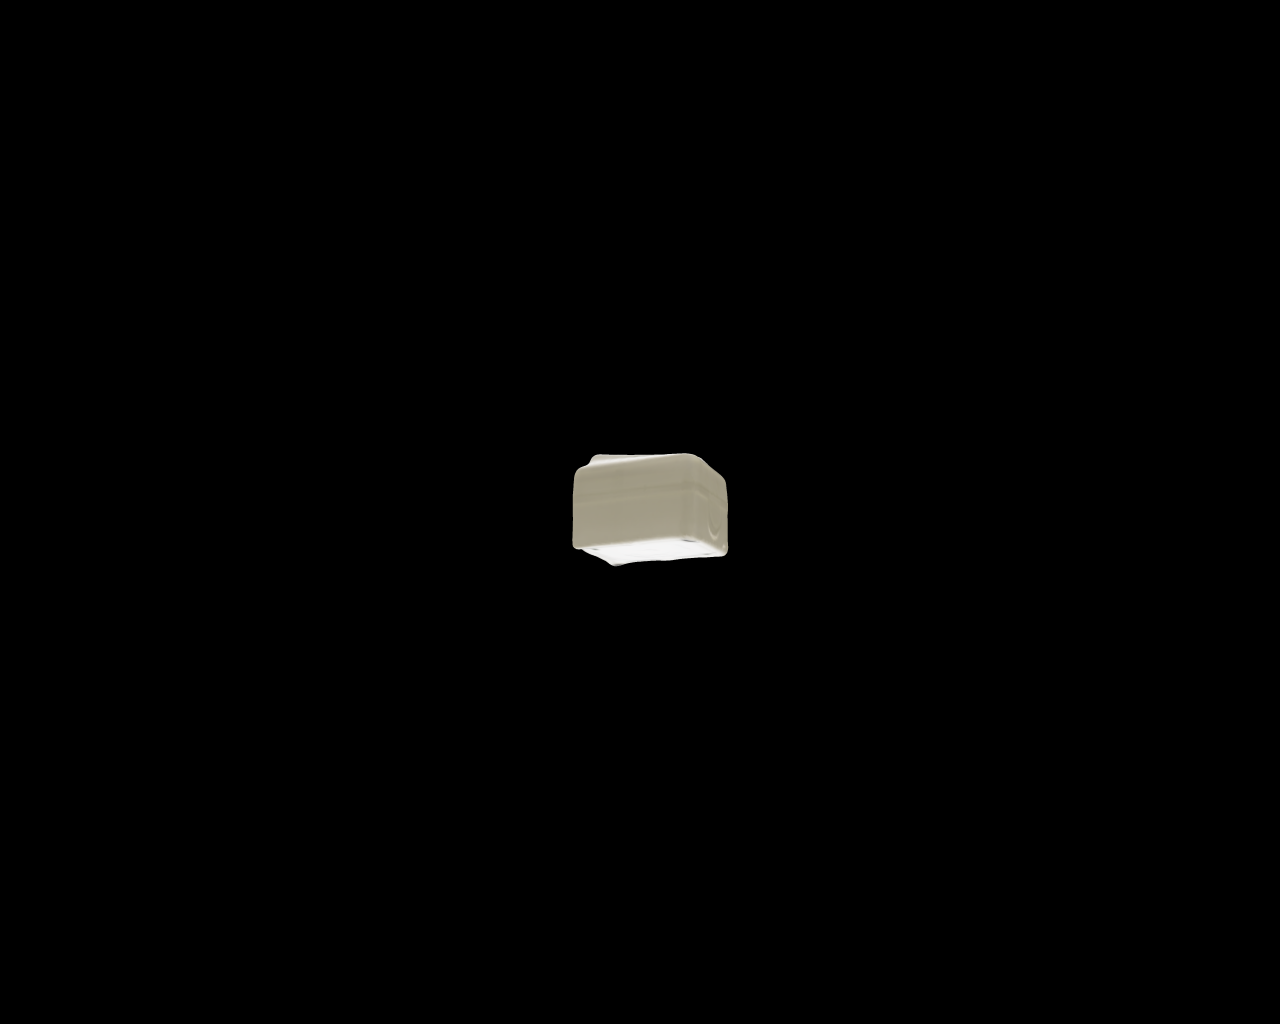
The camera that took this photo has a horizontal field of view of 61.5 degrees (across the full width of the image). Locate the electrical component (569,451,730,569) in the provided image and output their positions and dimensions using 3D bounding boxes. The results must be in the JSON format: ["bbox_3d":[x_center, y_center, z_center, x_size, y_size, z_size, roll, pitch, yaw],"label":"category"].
[{"bbox_3d":[0.001,-0.003,0.650,0.096,0.061,0.061,-6,-15,22],"label":"electrical component"}]
